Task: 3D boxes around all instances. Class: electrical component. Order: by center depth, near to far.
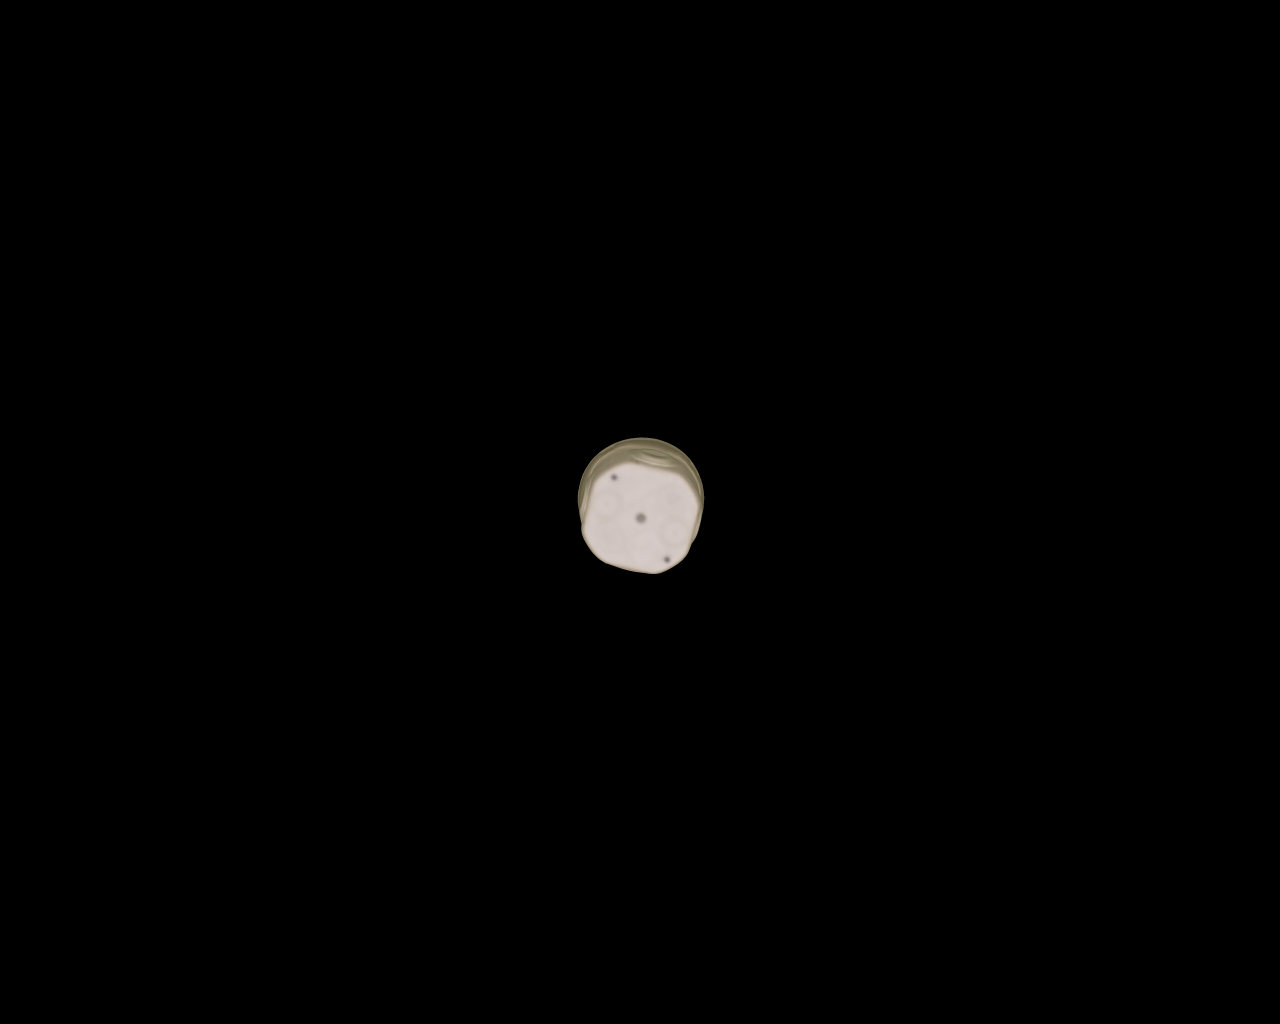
[{"bbox_3d":[0.001,-0.003,0.650,0.080,0.080,0.051,0,16,0],"label":"electrical component"}]
